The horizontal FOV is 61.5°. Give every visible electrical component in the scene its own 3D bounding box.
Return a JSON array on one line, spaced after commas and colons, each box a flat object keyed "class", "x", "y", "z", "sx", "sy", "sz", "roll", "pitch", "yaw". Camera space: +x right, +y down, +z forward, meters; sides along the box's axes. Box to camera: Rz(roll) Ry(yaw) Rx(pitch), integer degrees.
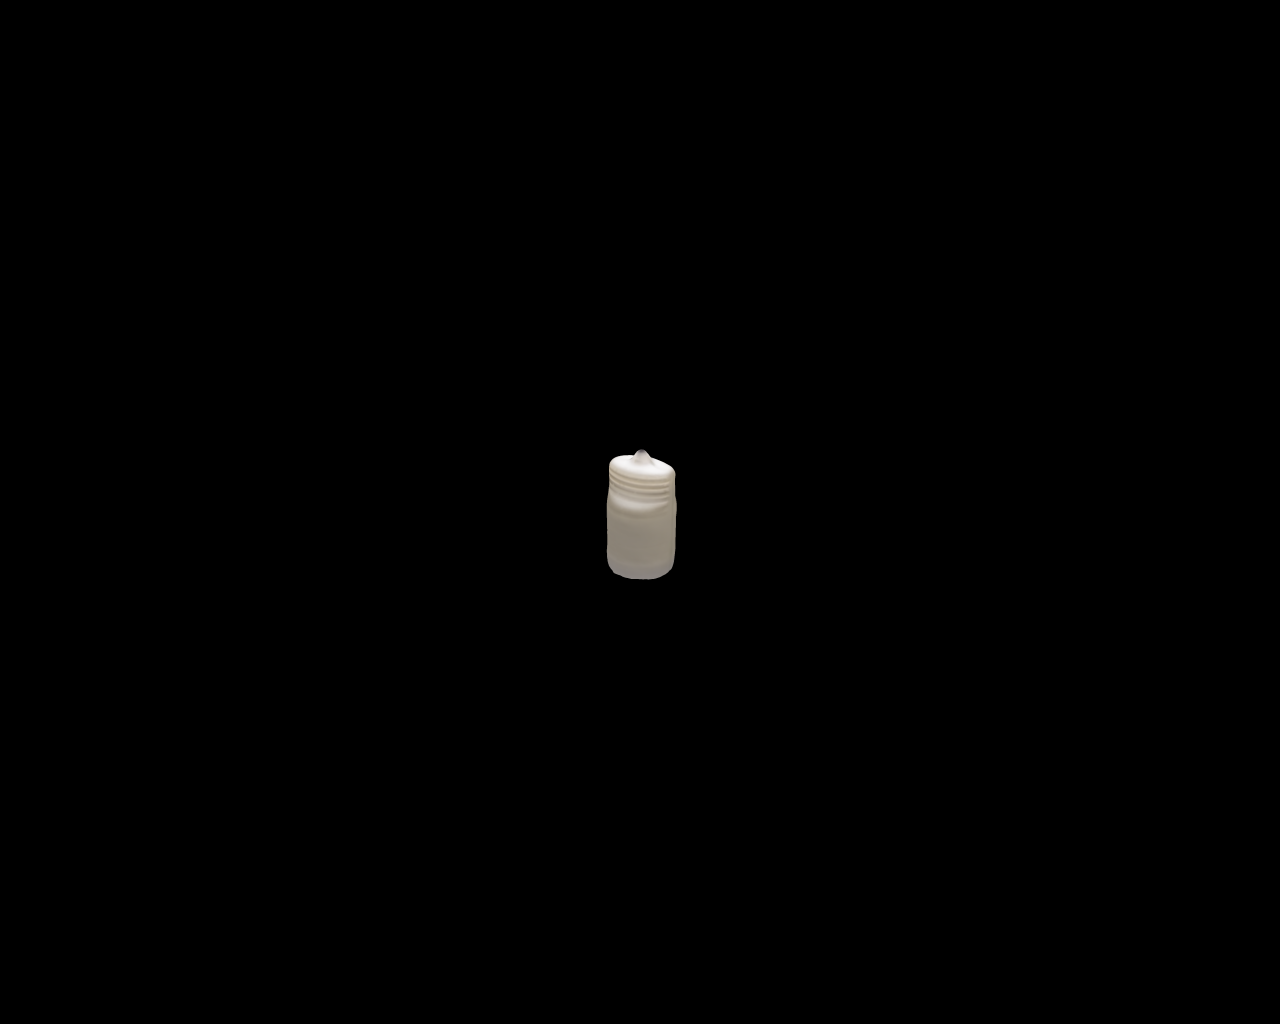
[{"class": "electrical component", "x": 0.001, "y": -0.003, "z": 0.650, "sx": 0.043, "sy": 0.080, "sz": 0.043, "roll": 0, "pitch": 29, "yaw": 0}]
